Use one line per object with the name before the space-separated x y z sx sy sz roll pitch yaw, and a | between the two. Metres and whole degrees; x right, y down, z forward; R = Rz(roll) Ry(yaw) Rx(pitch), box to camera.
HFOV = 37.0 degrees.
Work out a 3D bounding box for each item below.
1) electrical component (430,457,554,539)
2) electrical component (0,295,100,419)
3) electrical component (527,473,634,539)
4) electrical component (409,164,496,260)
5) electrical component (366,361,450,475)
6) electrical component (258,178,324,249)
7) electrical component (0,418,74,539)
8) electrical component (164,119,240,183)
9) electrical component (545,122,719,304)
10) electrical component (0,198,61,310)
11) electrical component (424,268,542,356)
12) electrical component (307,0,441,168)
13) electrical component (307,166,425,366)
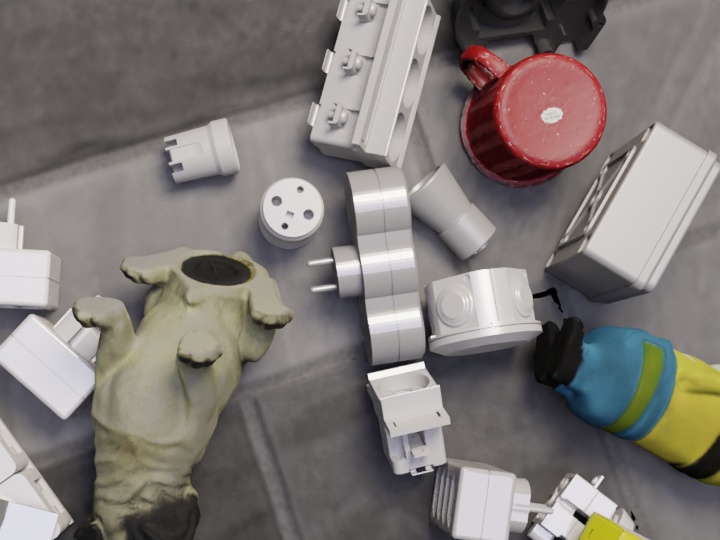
electrical component | 0.095 0.161 0.747 0.076 0.083 0.047 9 84 -6
electrical component | -0.198 0.053 0.741 0.066 0.047 0.076 42 82 -1
electrical component | 0.162 0.181 0.772 0.055 0.048 0.066 37 82 6
electrical component | 0.067 -0.040 0.784 0.044 0.044 0.065 -45 96 -8
electrical component | 0.034 0.105 0.753 0.042 0.081 0.063 -11 109 -7
electrical component | -0.049 -0.040 0.763 0.045 0.055 0.045 1 84 -7
electrical component | -0.275 0.138 0.717 0.089 0.062 0.150 -36 89 -8
electrical component | -0.113 -0.084 0.769 0.046 0.040 0.040 -14 86 -2
electrical component | 0.191 -0.037 0.764 0.056 0.108 0.108 31 82 -1
electrical component | -0.252 -0.013 0.741 0.083 0.047 0.075 3 84 -6
electrical component | 0.086 0.031 0.761 0.080 0.080 0.051 -8 80 -7
electrical component | 0.010 -0.139 0.774 0.063 0.079 0.121 13 83 17
electrical component | 0.000 0.000 0.756 0.074 0.052 0.138 -8 100 -7
